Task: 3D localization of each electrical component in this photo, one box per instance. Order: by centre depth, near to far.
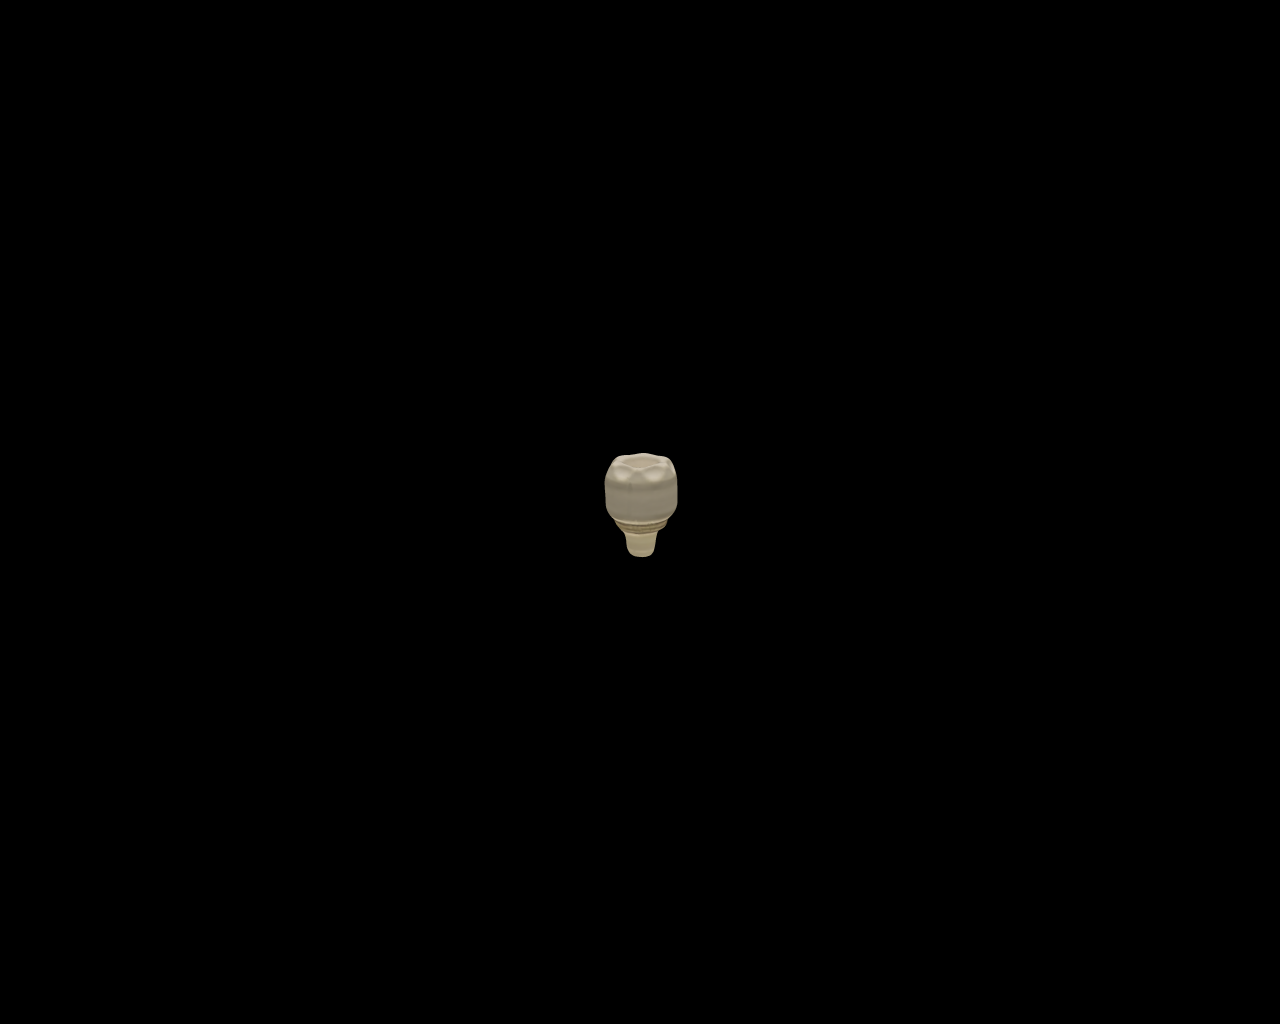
[{"bbox_3d":[0.001,-0.003,0.650,0.043,0.062,0.043,0,18,0],"label":"electrical component"}]
